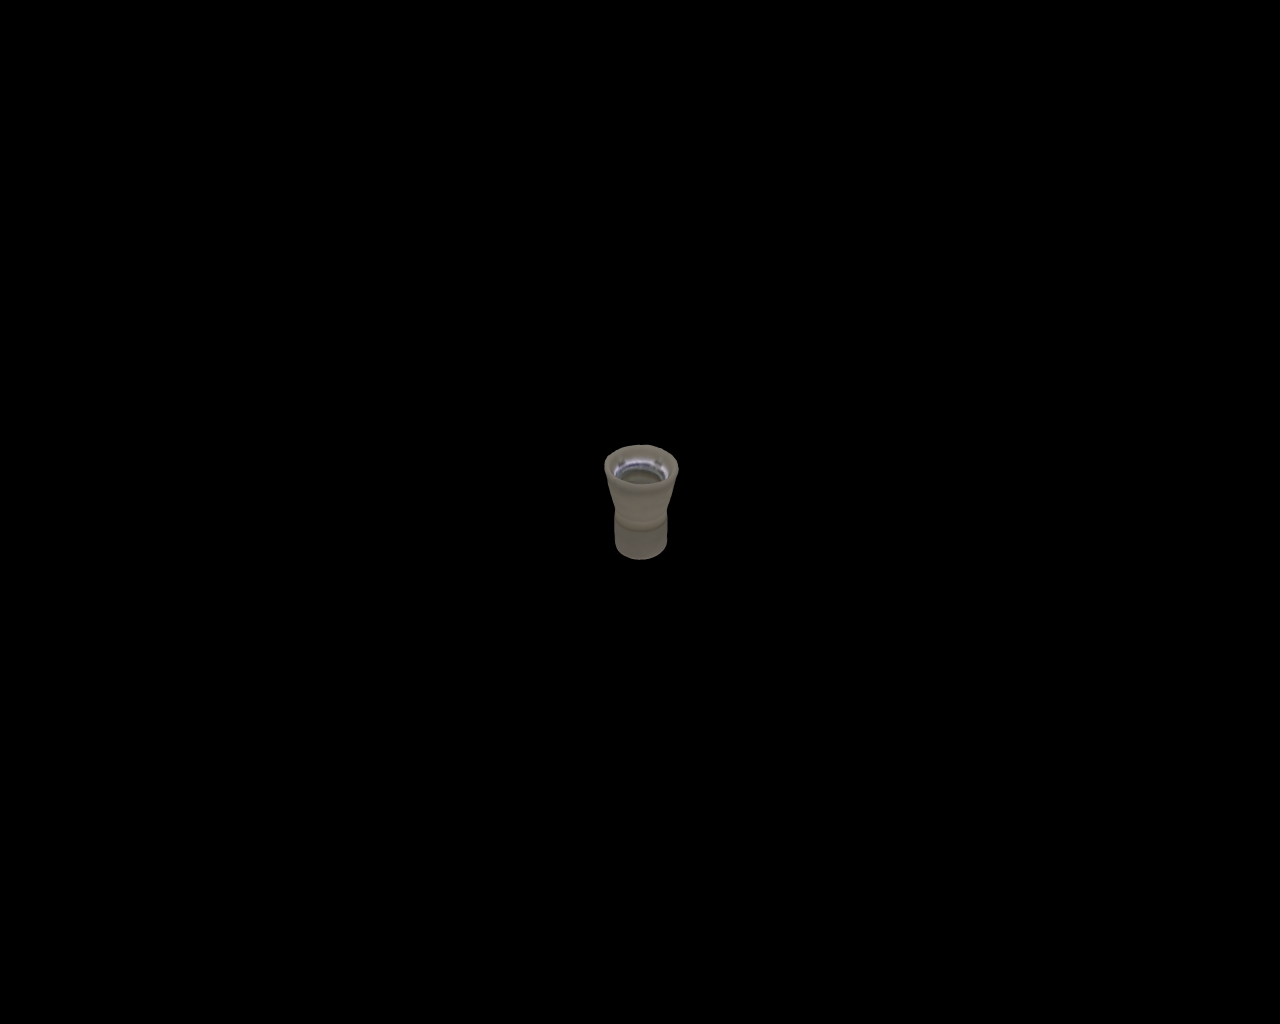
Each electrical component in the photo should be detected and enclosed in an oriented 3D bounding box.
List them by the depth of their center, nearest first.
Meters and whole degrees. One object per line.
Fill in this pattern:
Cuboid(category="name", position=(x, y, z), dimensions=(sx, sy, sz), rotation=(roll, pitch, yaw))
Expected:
Cuboid(category="electrical component", position=(0.001, -0.003, 0.650), dimensions=(0.044, 0.065, 0.044), rotation=(0, 37, 0))
